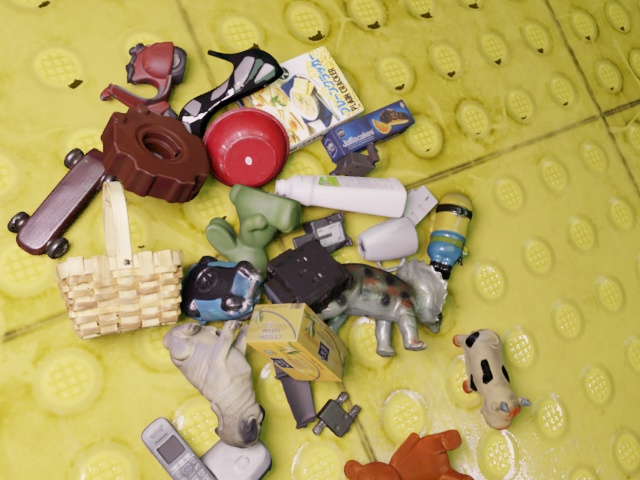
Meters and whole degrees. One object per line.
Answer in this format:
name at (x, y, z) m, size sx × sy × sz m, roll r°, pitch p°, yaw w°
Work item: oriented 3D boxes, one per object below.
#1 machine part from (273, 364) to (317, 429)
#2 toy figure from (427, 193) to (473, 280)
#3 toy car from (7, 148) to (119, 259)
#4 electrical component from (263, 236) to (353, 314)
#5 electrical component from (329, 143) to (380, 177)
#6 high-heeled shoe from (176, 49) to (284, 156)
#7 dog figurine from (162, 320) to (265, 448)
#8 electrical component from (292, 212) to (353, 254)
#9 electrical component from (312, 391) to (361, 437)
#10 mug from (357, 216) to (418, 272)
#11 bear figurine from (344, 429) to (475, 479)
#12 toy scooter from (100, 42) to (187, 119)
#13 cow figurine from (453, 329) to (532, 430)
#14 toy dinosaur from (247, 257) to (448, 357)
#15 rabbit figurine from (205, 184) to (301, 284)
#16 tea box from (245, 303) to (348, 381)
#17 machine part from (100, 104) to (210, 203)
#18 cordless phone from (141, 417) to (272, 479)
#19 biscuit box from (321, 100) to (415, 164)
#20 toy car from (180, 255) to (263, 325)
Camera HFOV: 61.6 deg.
machine part at (-0.040, 0.264, 0.959) m, size 0.084 × 0.039 × 0.139 m, roll -7°, pitch 78°, yaw -29°
toy figure at (0.274, -0.012, 1.126) m, size 0.082 × 0.089 × 0.180 m, roll 28°, pitch 65°, yaw -21°
toy car at (-0.416, -0.062, 0.883) m, size 0.089 × 0.053 × 0.202 m, roll 31°, pitch 71°, yaw 0°
electrical component at (-0.028, 0.070, 0.925) m, size 0.134 × 0.058 × 0.115 m, roll -34°, pitch 61°, yaw -24°
electrical component at (0.074, -0.155, 1.081) m, size 0.078 × 0.102 × 0.045 m, roll 7°, pitch 66°, yaw -28°
high-heeled shoe at (-0.167, -0.232, 0.976) m, size 0.145 × 0.086 × 0.248 m, roll 20°, pitch 96°, yaw -1°
dog figurine at (-0.175, 0.232, 0.860) m, size 0.121 × 0.172 × 0.190 m, roll 26°, pitch 59°, yaw -59°
electrical component at (-0.002, -0.003, 1.029) m, size 0.119 × 0.048 × 0.074 m, roll -23°, pitch 97°, yaw -23°
electrical component at (0.029, 0.326, 0.978) m, size 0.063 × 0.021 × 0.094 m, roll 47°, pitch 65°, yaw -5°
mug at (0.130, 0.013, 1.077) m, size 0.107 × 0.081 × 0.109 m, roll -12°, pitch 119°, yaw -16°
bear figurine at (0.153, 0.415, 0.950) m, size 0.196 × 0.132 × 0.120 m, roll -8°, pitch 77°, yaw -29°
toy scooter at (-0.318, -0.282, 0.969) m, size 0.135 × 0.075 × 0.184 m, roll 10°, pitch 78°, yaw -18°
cow figurine at (0.340, 0.272, 1.059) m, size 0.085 × 0.127 × 0.195 m, roll -3°, pitch 76°, yaw -19°
toy dinosaur at (0.080, 0.109, 1.008) m, size 0.405 × 0.131 × 0.192 m, roll 14°, pitch 61°, yaw -14°
rabbit figurine at (-0.122, -0.005, 0.950) m, size 0.159 × 0.121 × 0.170 m, roll 15°, pitch 95°, yaw -7°
tea box at (-0.033, 0.170, 0.875) m, size 0.169 × 0.098 × 0.068 m, roll 49°, pitch 44°, yaw -45°
machine part at (-0.262, -0.139, 0.864) m, size 0.179 × 0.056 × 0.179 m, roll 27°, pitch 37°, yaw -23°
cordless phone at (-0.183, 0.337, 0.860) m, size 0.146 × 0.089 × 0.184 m, roll -40°, pitch 89°, yaw -25°
biscuit box at (0.102, -0.227, 1.128) m, size 0.203 × 0.059 × 0.063 m, roll -28°, pitch 88°, yaw -25°
toy car at (-0.157, 0.093, 0.913) m, size 0.102 × 0.162 × 0.109 m, roll 49°, pitch 47°, yaw -47°
